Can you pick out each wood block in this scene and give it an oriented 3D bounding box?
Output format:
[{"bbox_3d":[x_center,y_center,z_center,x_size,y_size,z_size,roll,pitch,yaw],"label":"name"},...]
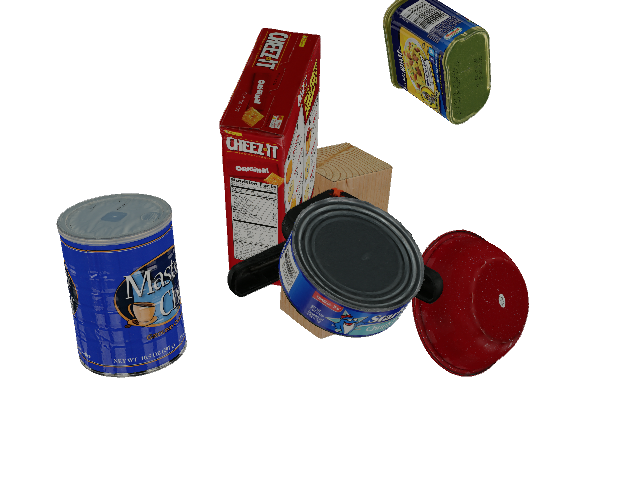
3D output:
[{"bbox_3d":[0.015,0.000,1.278,0.090,0.206,0.090,-15,32,-34],"label":"wood block"}]

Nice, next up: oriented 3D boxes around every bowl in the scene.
[{"bbox_3d":[0.175,0.066,1.152,0.161,0.162,0.055,0,-6,-40],"label":"bowl"}]

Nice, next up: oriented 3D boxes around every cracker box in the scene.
[{"bbox_3d":[-0.051,-0.085,1.109,0.072,0.164,0.214,9,-43,8],"label":"cracker box"}]

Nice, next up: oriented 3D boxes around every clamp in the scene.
[{"bbox_3d":[0.023,0.003,0.894,0.164,0.036,0.210,5,21,7],"label":"clamp"}]

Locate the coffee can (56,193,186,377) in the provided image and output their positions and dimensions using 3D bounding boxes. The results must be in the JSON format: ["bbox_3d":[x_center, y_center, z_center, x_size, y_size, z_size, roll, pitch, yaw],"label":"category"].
[{"bbox_3d":[-0.182,0.040,0.986,0.103,0.140,0.103,-3,25,1],"label":"coffee can"}]

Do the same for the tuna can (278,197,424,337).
[{"bbox_3d":[0.018,0.017,0.655,0.086,0.086,0.034,0,-38,-25],"label":"tuna can"}]

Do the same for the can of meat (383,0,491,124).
[{"bbox_3d":[0.109,-0.167,0.975,0.057,0.102,0.084,-34,51,-17],"label":"can of meat"}]
